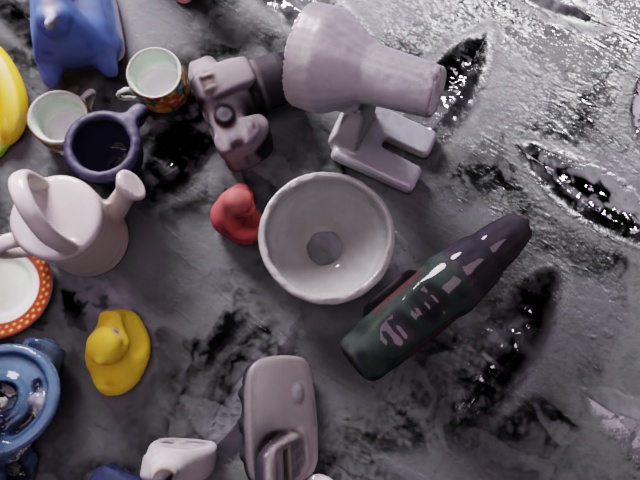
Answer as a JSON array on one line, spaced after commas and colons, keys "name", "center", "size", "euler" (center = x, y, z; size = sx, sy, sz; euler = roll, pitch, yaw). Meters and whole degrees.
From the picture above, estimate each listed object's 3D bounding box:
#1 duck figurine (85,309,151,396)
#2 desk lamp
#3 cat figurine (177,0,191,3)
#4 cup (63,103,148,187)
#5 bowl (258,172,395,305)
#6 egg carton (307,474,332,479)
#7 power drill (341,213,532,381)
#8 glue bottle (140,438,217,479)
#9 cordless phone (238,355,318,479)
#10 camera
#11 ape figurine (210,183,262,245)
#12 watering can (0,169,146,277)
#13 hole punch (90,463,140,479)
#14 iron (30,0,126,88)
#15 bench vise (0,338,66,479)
[{"name": "duck figurine", "center": [-0.247, 0.131, 0.676], "size": [0.077, 0.086, 0.104], "euler": [1, 78, -3]}, {"name": "desk lamp", "center": [0.059, -0.171, 0.695], "size": [0.203, 0.213, 0.118], "euler": [24, 78, 2]}, {"name": "cat figurine", "center": [-0.195, -0.391, 0.774], "size": [0.128, 0.117, 0.067], "euler": [38, 78, 5]}, {"name": "cup", "center": [-0.253, -0.114, 0.723], "size": [0.091, 0.095, 0.118], "euler": [37, 78, 5]}, {"name": "bowl", "center": [0.007, 0.003, 0.726], "size": [0.167, 0.074, 0.167], "euler": [1, 78, -4]}, {"name": "egg carton", "center": [0.012, 0.353, 0.655], "size": [0.107, 0.069, 0.150], "euler": [-43, 84, -11]}, {"name": "power drill", "center": [0.118, 0.067, 0.651], "size": [0.230, 0.208, 0.075], "euler": [-40, 83, -10]}, {"name": "glue bottle", "center": [-0.157, 0.242, 0.614], "size": [0.078, 0.173, 0.037], "euler": [7, 78, -2]}, {"name": "cordless phone", "center": [-0.046, 0.201, 0.624], "size": [0.094, 0.185, 0.147], "euler": [-6, 78, -5]}, {"name": "camera", "center": [-0.089, -0.185, 0.746], "size": [0.137, 0.101, 0.143], "euler": [-23, 80, -8]}, {"name": "ape figurine", "center": [-0.102, -0.037, 0.718], "size": [0.076, 0.092, 0.078], "euler": [7, 78, -2]}, {"name": "watering can", "center": [-0.287, -0.027, 0.652], "size": [0.101, 0.194, 0.173], "euler": [42, 79, 6]}, {"name": "hole punch", "center": [-0.233, 0.317, 0.635], "size": [0.101, 0.091, 0.109], "euler": [23, 78, 2]}, {"name": "iron", "center": [-0.339, -0.339, 0.741], "size": [0.118, 0.141, 0.258], "euler": [-13, 79, -6]}, {"name": "bench vise", "center": [-0.339, 0.202, 0.587], "size": [0.121, 0.219, 0.207], "euler": [-2, 78, -4]}]
